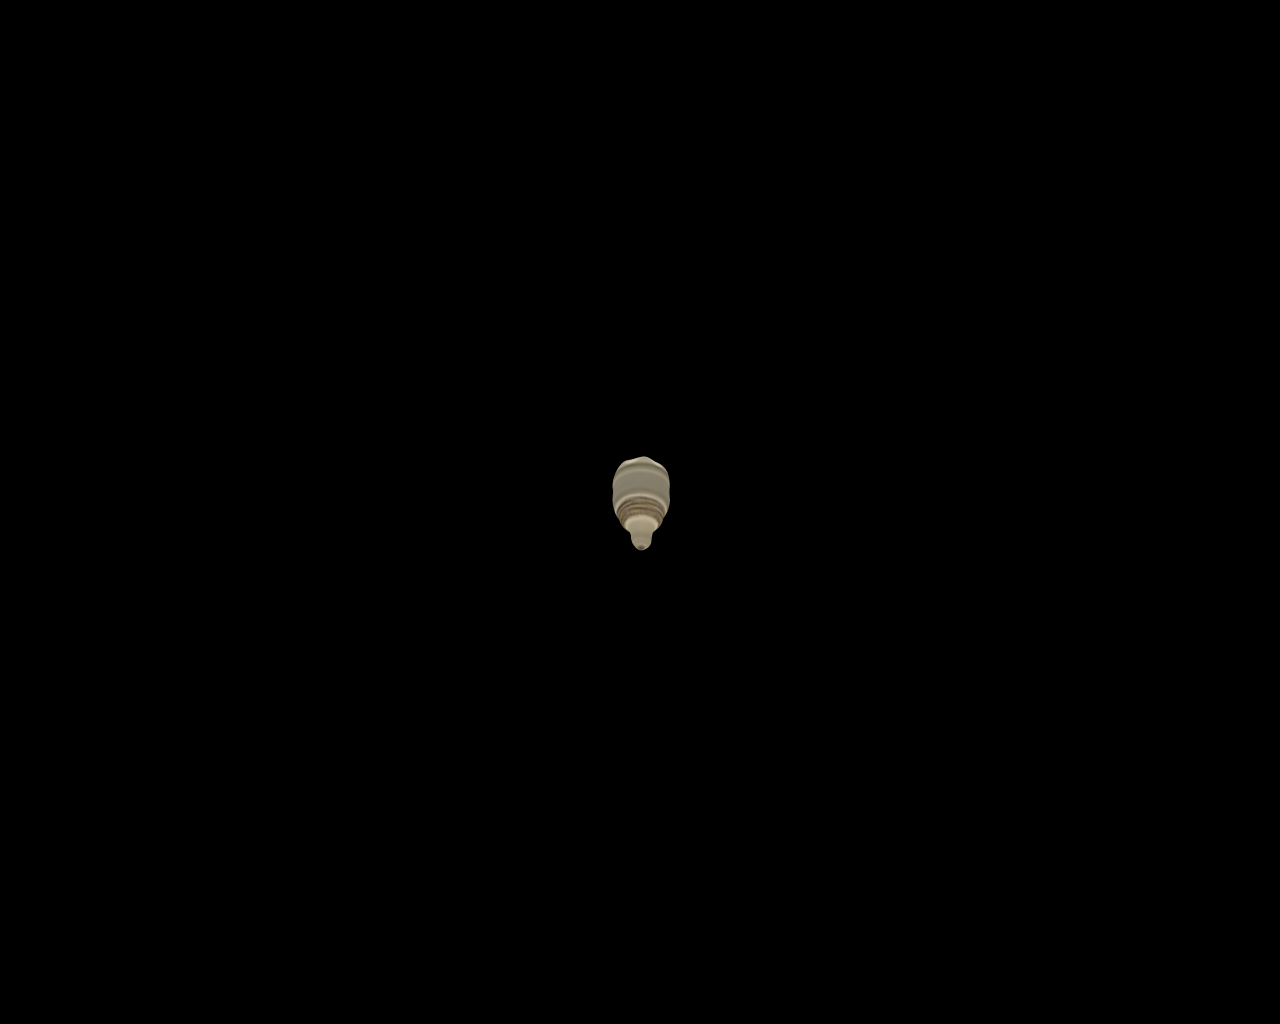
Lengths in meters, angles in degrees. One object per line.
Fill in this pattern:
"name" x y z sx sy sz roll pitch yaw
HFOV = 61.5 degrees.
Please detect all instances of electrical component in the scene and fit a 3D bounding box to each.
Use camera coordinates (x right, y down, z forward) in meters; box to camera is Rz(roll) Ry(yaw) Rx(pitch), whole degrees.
"electrical component" 0.001 -0.003 0.650 0.035 0.061 0.035 0 -38 0
